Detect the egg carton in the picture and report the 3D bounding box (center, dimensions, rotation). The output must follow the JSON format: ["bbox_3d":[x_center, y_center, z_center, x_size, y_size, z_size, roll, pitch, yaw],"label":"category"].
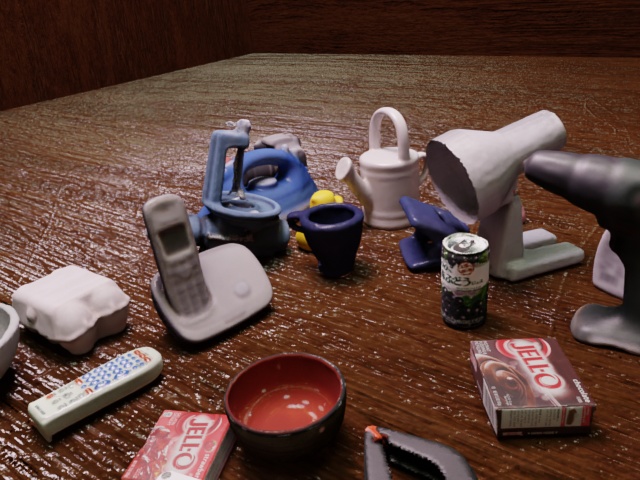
[{"bbox_3d":[-0.325,0.088,0.744,0.149,0.069,0.107,13,31,33],"label":"egg carton"}]

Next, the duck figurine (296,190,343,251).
[{"bbox_3d":[0.003,-0.036,0.924,0.077,0.086,0.105,18,34,40],"label":"duck figurine"}]

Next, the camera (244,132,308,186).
[{"bbox_3d":[-0.113,-0.173,1.218,0.137,0.101,0.142,-19,28,-26],"label":"camera"}]

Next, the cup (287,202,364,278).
[{"bbox_3d":[0.008,0.003,0.829,0.117,0.095,0.092,6,28,23],"label":"cup"}]

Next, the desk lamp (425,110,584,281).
[{"bbox_3d":[0.250,-0.059,0.773,0.203,0.214,0.117,-13,26,-16],"label":"desk lamp"}]

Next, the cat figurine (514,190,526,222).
[{"bbox_3d":[0.294,-0.099,0.962,0.067,0.118,0.127,-10,26,-10],"label":"cat figurine"}]

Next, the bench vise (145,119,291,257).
[{"bbox_3d":[-0.147,-0.057,0.839,0.208,0.220,0.121,-24,31,-35],"label":"bench vise"}]

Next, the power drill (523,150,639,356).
[{"bbox_3d":[0.328,0.013,0.611,0.228,0.209,0.076,9,29,28],"label":"power drill"}]

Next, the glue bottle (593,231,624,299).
[{"bbox_3d":[0.378,-0.010,0.691,0.037,0.173,0.077,-18,28,-24],"label":"glue bottle"}]

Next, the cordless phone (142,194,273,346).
[{"bbox_3d":[-0.141,0.023,0.710,0.093,0.185,0.148,19,35,41],"label":"cordless phone"}]

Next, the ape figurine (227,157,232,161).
[{"bbox_3d":[-0.184,-0.118,1.127,0.077,0.092,0.076,13,31,34],"label":"ape figurine"}]

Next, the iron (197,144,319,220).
[{"bbox_3d":[-0.096,-0.102,1.018,0.118,0.141,0.259,18,34,40],"label":"iron"}]

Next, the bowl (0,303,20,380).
[{"bbox_3d":[-0.417,0.142,0.643,0.167,0.075,0.167,-4,25,2],"label":"bowl"}]

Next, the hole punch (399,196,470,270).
[{"bbox_3d":[0.169,-0.017,0.844,0.101,0.091,0.108,-6,25,-1],"label":"hole punch"}]

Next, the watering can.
[{"bbox_3d":[0.111,-0.121,0.955,0.100,0.194,0.173,16,33,38],"label":"watering can"}]
